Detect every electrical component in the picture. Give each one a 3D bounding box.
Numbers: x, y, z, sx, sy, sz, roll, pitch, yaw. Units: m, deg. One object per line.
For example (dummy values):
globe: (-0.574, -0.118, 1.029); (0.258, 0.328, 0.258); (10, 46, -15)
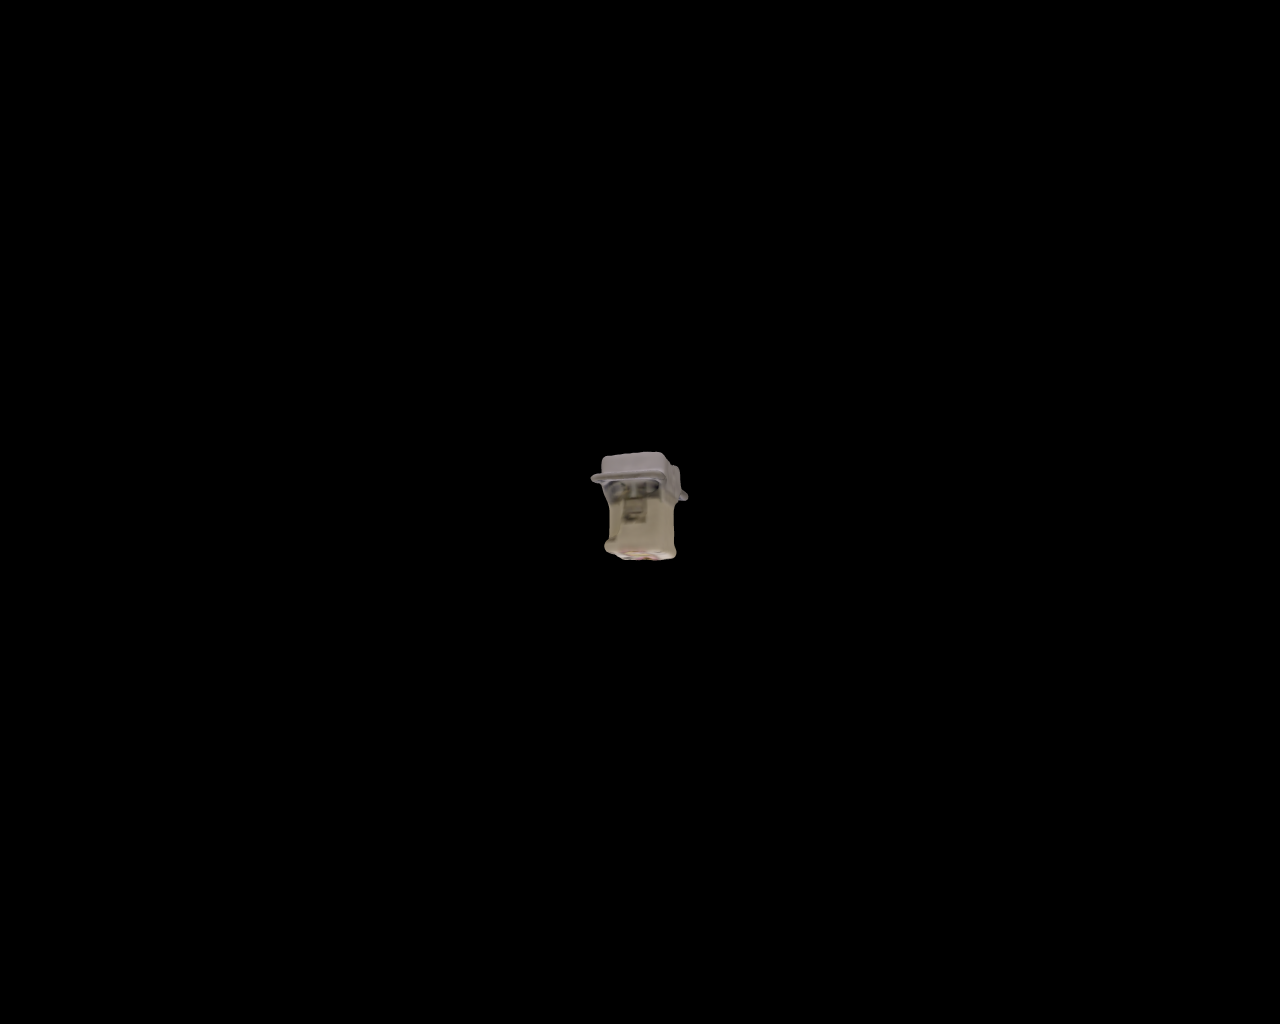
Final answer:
electrical component: (0.001, -0.003, 0.650); (0.042, 0.063, 0.081); (-3, -10, 15)
